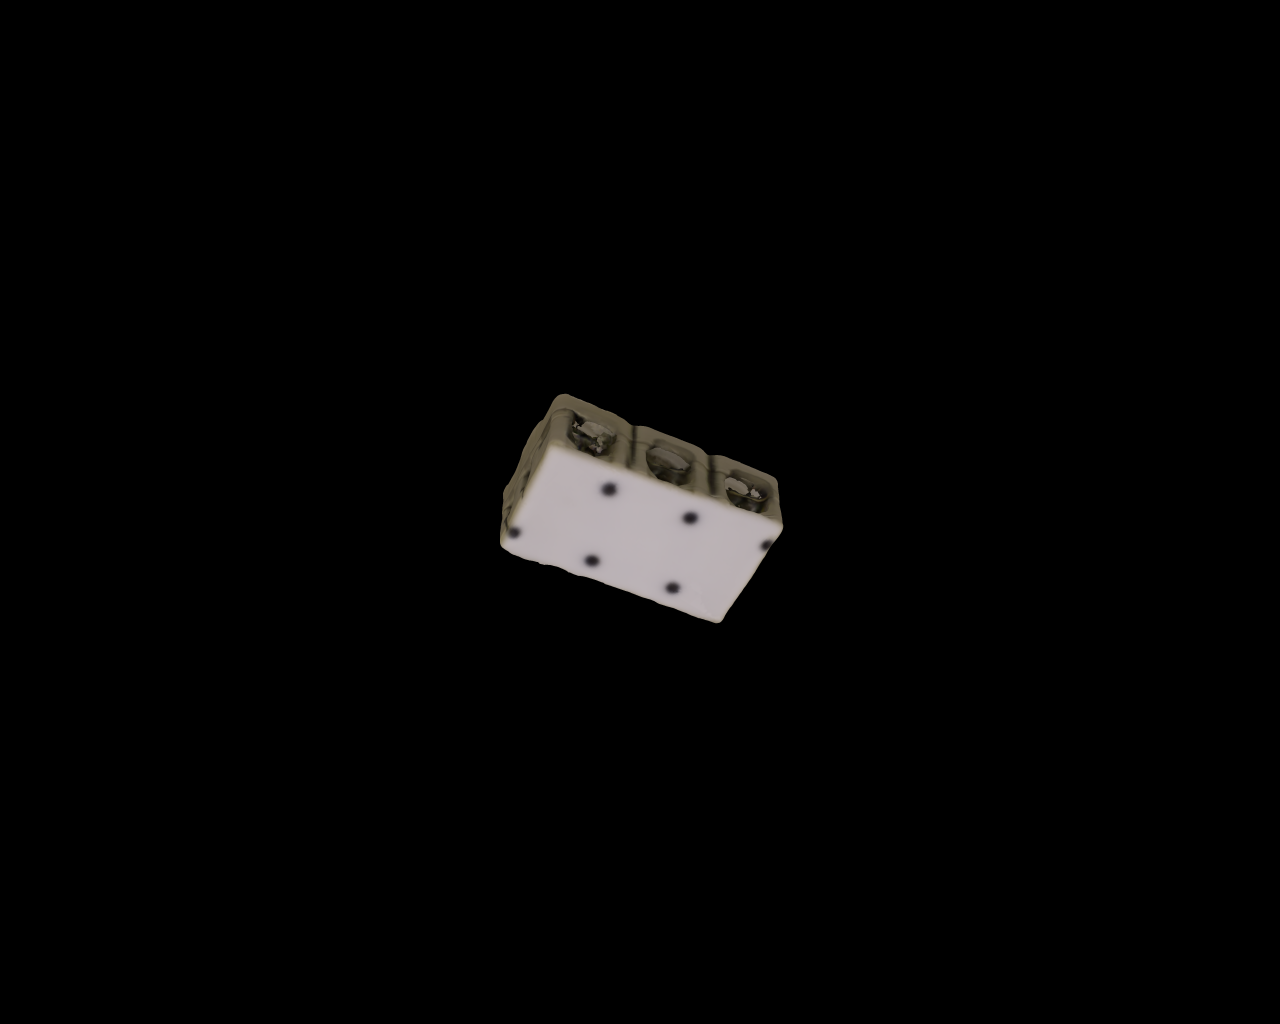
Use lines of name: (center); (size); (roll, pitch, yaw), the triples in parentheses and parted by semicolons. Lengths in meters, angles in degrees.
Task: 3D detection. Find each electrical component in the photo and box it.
electrical component: (0.001, -0.003, 0.650); (0.150, 0.089, 0.062); (21, 35, -15)
